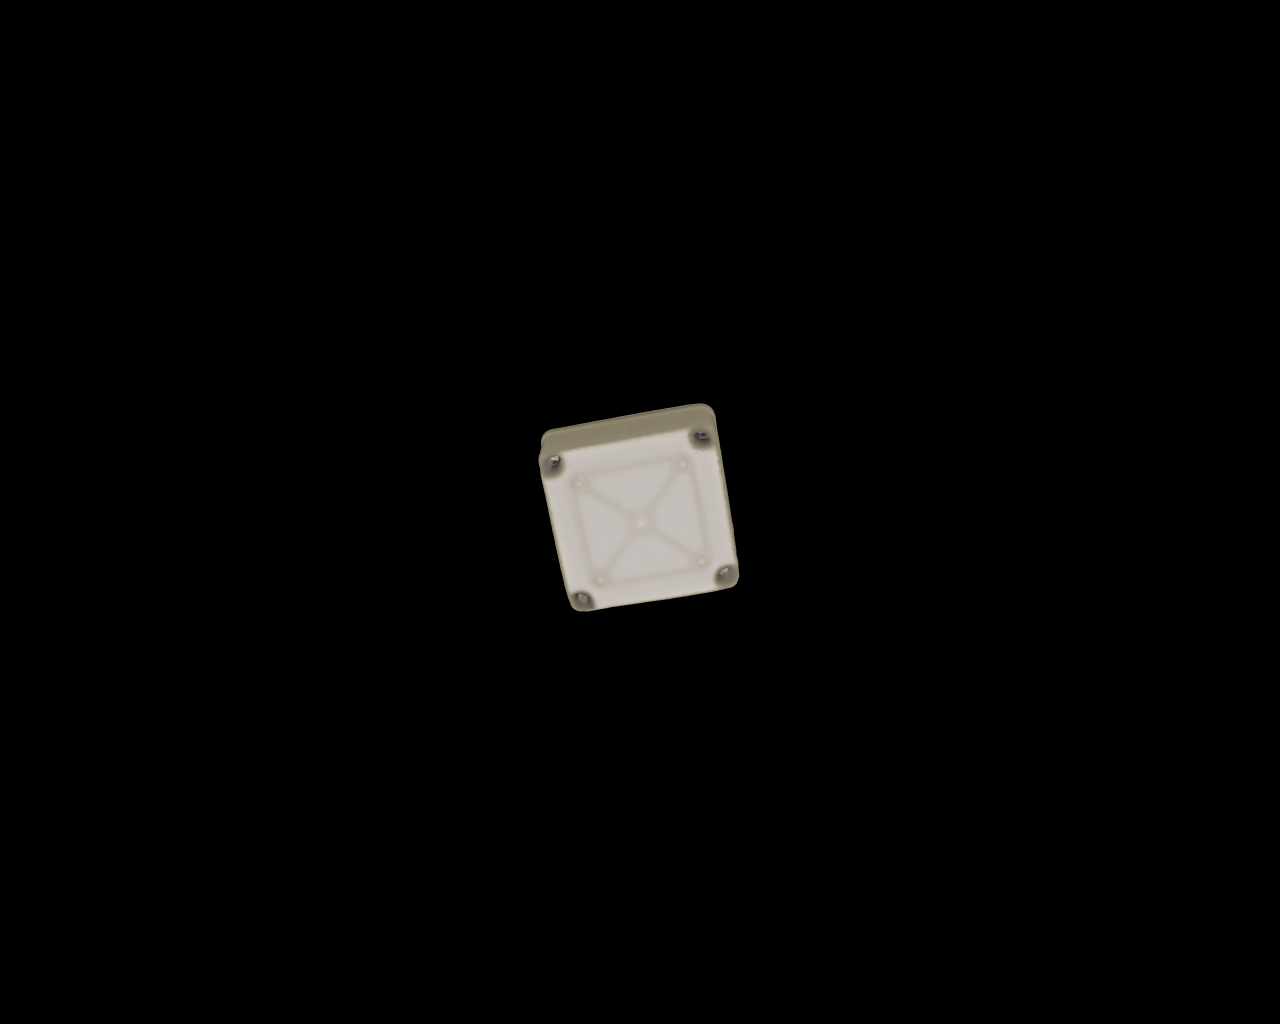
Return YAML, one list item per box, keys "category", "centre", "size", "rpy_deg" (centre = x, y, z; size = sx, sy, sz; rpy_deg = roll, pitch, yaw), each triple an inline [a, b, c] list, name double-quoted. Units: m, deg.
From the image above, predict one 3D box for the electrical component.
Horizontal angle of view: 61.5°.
- category: "electrical component"
  centre: [0.001, -0.003, 0.650]
  size: [0.109, 0.108, 0.056]
  rpy_deg: [-10, 20, 3]
